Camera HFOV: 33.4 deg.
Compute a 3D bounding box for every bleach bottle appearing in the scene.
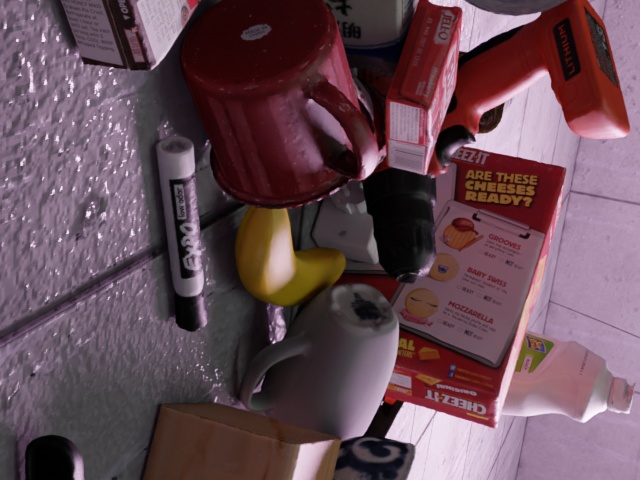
[{"bbox_3d":[0.158,0.121,0.981,0.102,0.251,0.068,-60,155,-44],"label":"bleach bottle"}]

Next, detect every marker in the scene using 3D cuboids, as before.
[{"bbox_3d":[-0.073,0.001,0.570,0.020,0.020,0.121,-56,153,-49],"label":"marker"}]

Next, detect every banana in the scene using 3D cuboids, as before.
[{"bbox_3d":[-0.018,0.013,0.689,0.069,0.037,0.197,-44,163,-5],"label":"banana"}]

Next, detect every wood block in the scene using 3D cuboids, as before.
[{"bbox_3d":[-0.062,0.208,0.628,0.090,0.090,0.206,24,79,-71],"label":"wood block"}]

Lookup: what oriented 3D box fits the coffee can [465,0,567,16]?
[{"bbox_3d":[0.130,-0.226,0.690,0.140,0.103,0.103,-76,166,-45],"label":"coffee can"}]

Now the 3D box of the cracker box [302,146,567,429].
[{"bbox_3d":[0.092,0.025,0.856,0.072,0.164,0.213,80,29,-55],"label":"cracker box"}]

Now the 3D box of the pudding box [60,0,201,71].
[{"bbox_3d":[-0.072,-0.140,0.446,0.090,0.039,0.113,79,27,-50],"label":"pudding box"}]

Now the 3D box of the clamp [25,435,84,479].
[{"bbox_3d":[-0.133,0.210,0.497,0.210,0.036,0.164,82,28,-47],"label":"clamp"}]

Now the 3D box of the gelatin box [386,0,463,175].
[{"bbox_3d":[0.065,-0.093,0.664,0.089,0.030,0.073,82,26,-66],"label":"gelatin box"}]

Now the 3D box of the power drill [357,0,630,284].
[{"bbox_3d":[0.109,-0.076,0.726,0.057,0.188,0.184,27,50,-51],"label":"power drill"}]

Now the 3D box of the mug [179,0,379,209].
[{"bbox_3d":[-0.016,-0.071,0.548,0.093,0.117,0.081,-40,143,-17],"label":"mug"}]

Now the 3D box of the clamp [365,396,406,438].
[{"bbox_3d":[0.044,0.186,0.979,0.120,0.039,0.172,-64,180,-59],"label":"clamp"}]

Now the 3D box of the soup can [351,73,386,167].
[{"bbox_3d":[0.002,-0.076,0.666,0.102,0.069,0.068,6,96,-73],"label":"soup can"}]

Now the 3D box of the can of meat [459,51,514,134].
[{"bbox_3d":[0.118,-0.134,0.935,0.083,0.102,0.057,-41,141,-65],"label":"can of meat"}]
